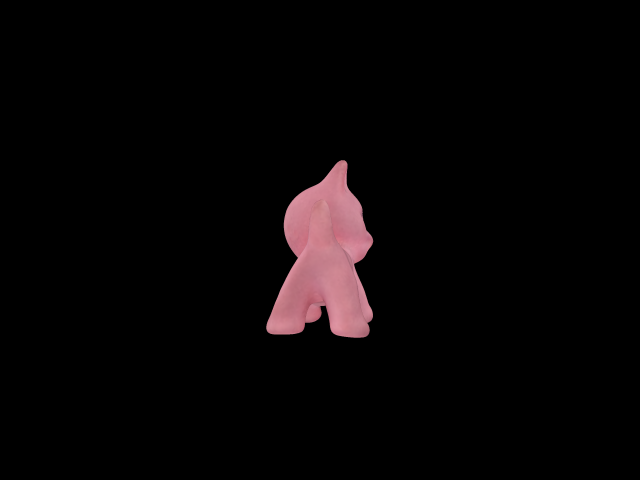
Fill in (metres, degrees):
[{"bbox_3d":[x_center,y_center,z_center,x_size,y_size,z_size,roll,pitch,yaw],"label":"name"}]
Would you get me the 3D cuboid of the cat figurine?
[{"bbox_3d":[0.004,0.001,0.400,0.067,0.118,0.128,0,0,5],"label":"cat figurine"}]
